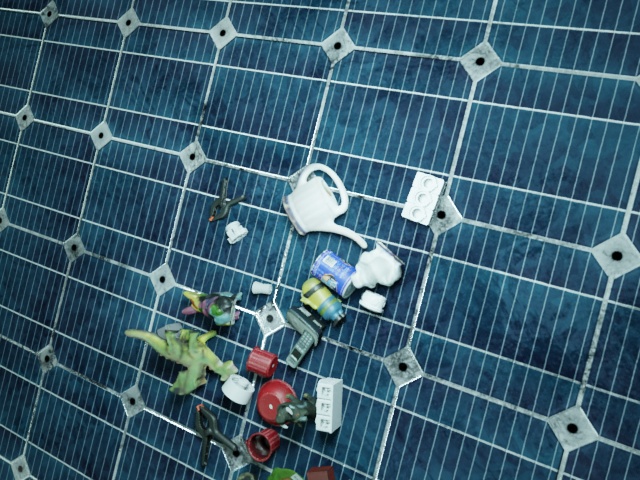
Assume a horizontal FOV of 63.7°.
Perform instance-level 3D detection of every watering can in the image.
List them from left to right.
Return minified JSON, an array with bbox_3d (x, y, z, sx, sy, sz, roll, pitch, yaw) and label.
[{"bbox_3d":[0.005,-0.087,1.738,0.222,0.351,0.104,-30,-16,19],"label":"watering can"}]

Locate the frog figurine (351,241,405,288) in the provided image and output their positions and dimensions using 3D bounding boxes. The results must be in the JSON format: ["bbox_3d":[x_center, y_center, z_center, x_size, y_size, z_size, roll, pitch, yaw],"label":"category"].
[{"bbox_3d":[0.179,0.099,1.637,0.137,0.159,0.123,42,4,1],"label":"frog figurine"}]

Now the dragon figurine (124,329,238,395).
[{"bbox_3d":[-0.497,0.439,1.855,0.410,0.244,0.122,1,-4,-2],"label":"dragon figurine"}]
